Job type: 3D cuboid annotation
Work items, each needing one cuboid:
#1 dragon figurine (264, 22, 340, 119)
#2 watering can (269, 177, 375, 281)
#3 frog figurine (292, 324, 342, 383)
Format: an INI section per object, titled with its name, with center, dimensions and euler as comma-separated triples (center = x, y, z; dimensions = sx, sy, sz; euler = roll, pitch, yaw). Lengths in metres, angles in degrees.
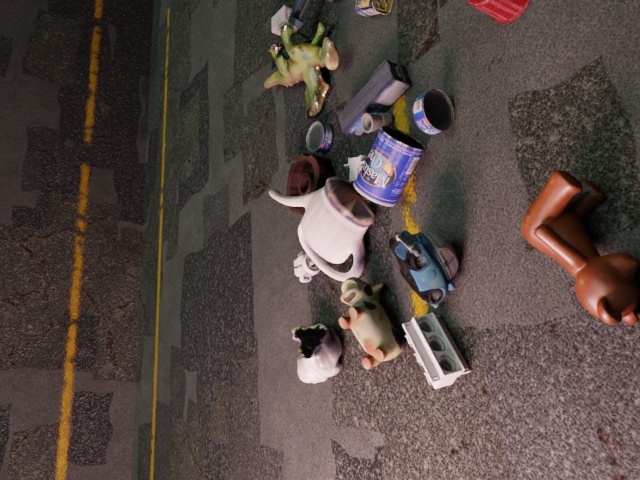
[dragon figurine]
center = -0.055, -0.462, 1.474
dimensions = 0.404, 0.122, 0.246
euler = -37, 62, 57
[watering can]
center = 0.004, -0.063, 1.253
dimensions = 0.352, 0.105, 0.220
euler = 51, 128, 24
[frog figurine]
center = -0.001, 0.287, 1.249
dimensions = 0.139, 0.124, 0.156
euler = 28, 143, 46
